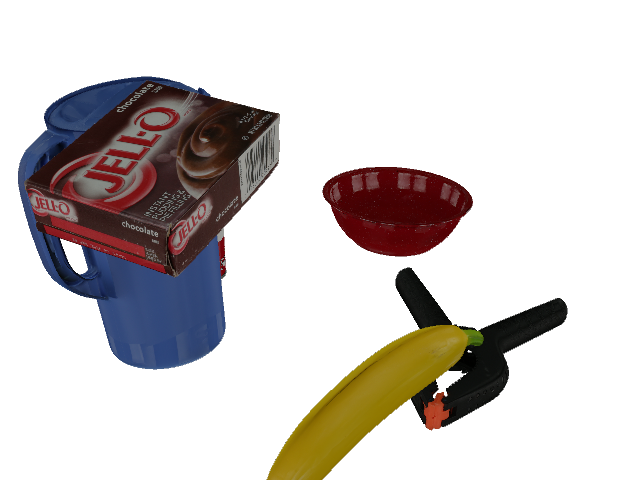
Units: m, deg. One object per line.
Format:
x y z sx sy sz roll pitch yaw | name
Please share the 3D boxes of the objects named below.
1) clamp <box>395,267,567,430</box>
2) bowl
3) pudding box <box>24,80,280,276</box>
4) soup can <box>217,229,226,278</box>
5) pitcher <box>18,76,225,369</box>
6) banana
0.116 0.091 0.953 0.165 0.036 0.209 14 33 21 | clamp
0.081 -0.026 1.157 0.162 0.055 0.162 3 25 -2 | bowl
-0.086 -0.037 0.569 0.090 0.039 0.113 17 41 22 | pudding box
-0.152 -0.005 1.310 0.068 0.102 0.068 0 26 0 | soup can
-0.159 -0.009 0.927 0.149 0.243 0.145 -5 26 2 | pitcher
0.031 0.116 0.718 0.037 0.197 0.069 48 -6 43 | banana
